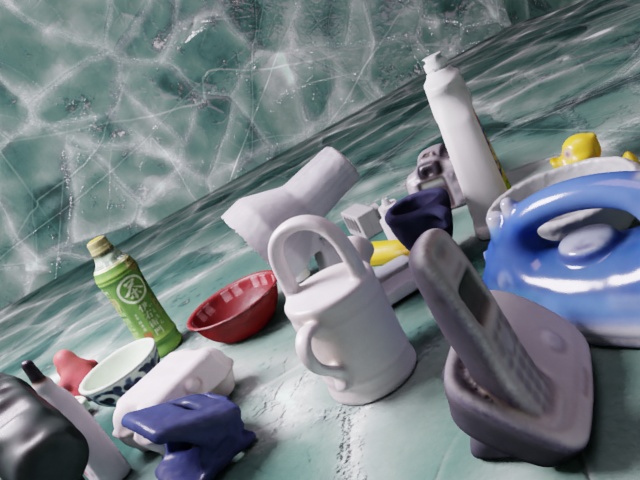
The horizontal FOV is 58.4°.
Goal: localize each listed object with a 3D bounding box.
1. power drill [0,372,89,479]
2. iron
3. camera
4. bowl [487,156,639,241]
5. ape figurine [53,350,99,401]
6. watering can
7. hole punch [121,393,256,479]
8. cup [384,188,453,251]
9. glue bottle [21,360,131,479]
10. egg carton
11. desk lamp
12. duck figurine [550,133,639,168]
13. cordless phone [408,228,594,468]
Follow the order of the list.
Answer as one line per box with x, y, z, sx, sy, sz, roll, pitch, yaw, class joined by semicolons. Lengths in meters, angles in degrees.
-0.249;0.211;0.518;0.228;0.209;0.076;-8;25;48;power drill
0.231;0.005;0.509;0.257;0.141;0.119;-8;25;48;iron
0.226;-0.124;0.982;0.142;0.101;0.137;-18;19;29;camera
0.279;-0.024;0.640;0.167;0.075;0.167;-25;16;8;bowl
-0.403;0.219;0.946;0.078;0.092;0.076;-37;19;-29;ape figurine
0.016;0.059;0.591;0.101;0.194;0.173;-24;17;11;watering can
-0.139;0.196;0.602;0.101;0.091;0.108;-39;20;-34;hole punch
0.151;-0.010;0.765;0.092;0.095;0.117;-32;17;-15;cup
-0.287;0.207;0.654;0.078;0.173;0.037;-10;24;46;glue bottle
-0.177;0.194;0.706;0.107;0.069;0.150;-13;22;41;egg carton
0.007;0.003;0.741;0.203;0.214;0.117;-30;17;-10;desk lamp
0.348;-0.098;0.736;0.104;0.086;0.078;-17;19;31;duck figurine
0.131;0.057;0.428;0.094;0.185;0.148;-18;19;30;cordless phone
